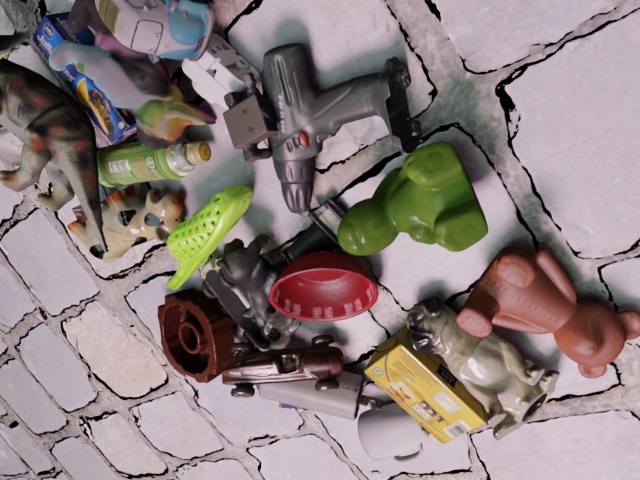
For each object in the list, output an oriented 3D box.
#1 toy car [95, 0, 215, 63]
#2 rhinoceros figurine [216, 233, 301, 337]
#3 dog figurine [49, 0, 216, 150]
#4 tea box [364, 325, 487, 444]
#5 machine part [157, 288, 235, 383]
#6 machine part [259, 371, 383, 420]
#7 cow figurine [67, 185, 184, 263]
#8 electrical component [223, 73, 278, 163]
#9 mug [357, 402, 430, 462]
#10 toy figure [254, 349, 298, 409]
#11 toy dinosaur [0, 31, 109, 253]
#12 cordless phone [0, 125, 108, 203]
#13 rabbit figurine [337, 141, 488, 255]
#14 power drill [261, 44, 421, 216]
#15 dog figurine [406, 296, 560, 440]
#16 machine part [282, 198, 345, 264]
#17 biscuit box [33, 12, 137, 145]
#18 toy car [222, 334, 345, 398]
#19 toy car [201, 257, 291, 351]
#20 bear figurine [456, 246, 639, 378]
[{"bbox_3d":[-0.211,-0.284,0.645,0.161,0.103,0.109,46,141,-4],"label":"toy car"},{"bbox_3d":[-0.086,0.076,0.849,0.073,0.112,0.190,-11,131,27],"label":"rhinoceros figurine"},{"bbox_3d":[-0.240,-0.238,0.756,0.219,0.108,0.191,29,99,-7],"label":"dog figurine"},{"bbox_3d":[0.165,0.218,0.822,0.169,0.068,0.098,45,128,0],"label":"tea box"},{"bbox_3d":[-0.230,0.175,0.998,0.180,0.056,0.179,14,113,37],"label":"machine part"},{"bbox_3d":[-0.014,0.249,0.915,0.243,0.079,0.079,9,122,11],"label":"machine part"},{"bbox_3d":[-0.314,-0.025,0.913,0.195,0.085,0.127,-29,102,17],"label":"cow figurine"},{"bbox_3d":[-0.091,-0.154,0.700,0.078,0.045,0.102,-27,84,32],"label":"electrical component"},{"bbox_3d":[0.134,0.322,0.894,0.107,0.081,0.109,-30,97,27],"label":"mug"},{"bbox_3d":[-0.094,0.262,0.997,0.154,0.064,0.058,41,102,7],"label":"toy figure"},{"bbox_3d":[-0.426,-0.177,0.805,0.404,0.131,0.192,42,89,-20],"label":"toy dinosaur"},{"bbox_3d":[-0.459,-0.133,0.922,0.147,0.089,0.184,-21,114,-9],"label":"cordless phone"},{"bbox_3d":[0.099,-0.044,0.655,0.170,0.159,0.121,-23,103,17],"label":"rabbit figurine"},{"bbox_3d":[0.022,-0.142,0.696,0.208,0.086,0.231,2,116,36],"label":"power drill"},{"bbox_3d":[0.223,0.167,0.765,0.191,0.121,0.172,44,175,42],"label":"dog figurine"},{"bbox_3d":[-0.002,-0.002,0.808,0.084,0.039,0.139,40,127,-8],"label":"machine part"},{"bbox_3d":[-0.355,-0.253,0.840,0.059,0.063,0.202,-30,101,37],"label":"biscuit box"},{"bbox_3d":[-0.061,0.203,0.870,0.202,0.089,0.053,-4,157,2],"label":"toy car"},{"bbox_3d":[-0.132,0.114,0.934,0.073,0.056,0.201,-31,99,44],"label":"toy car"},{"bbox_3d":[0.283,0.097,0.653,0.196,0.132,0.120,39,117,12],"label":"bear figurine"}]
